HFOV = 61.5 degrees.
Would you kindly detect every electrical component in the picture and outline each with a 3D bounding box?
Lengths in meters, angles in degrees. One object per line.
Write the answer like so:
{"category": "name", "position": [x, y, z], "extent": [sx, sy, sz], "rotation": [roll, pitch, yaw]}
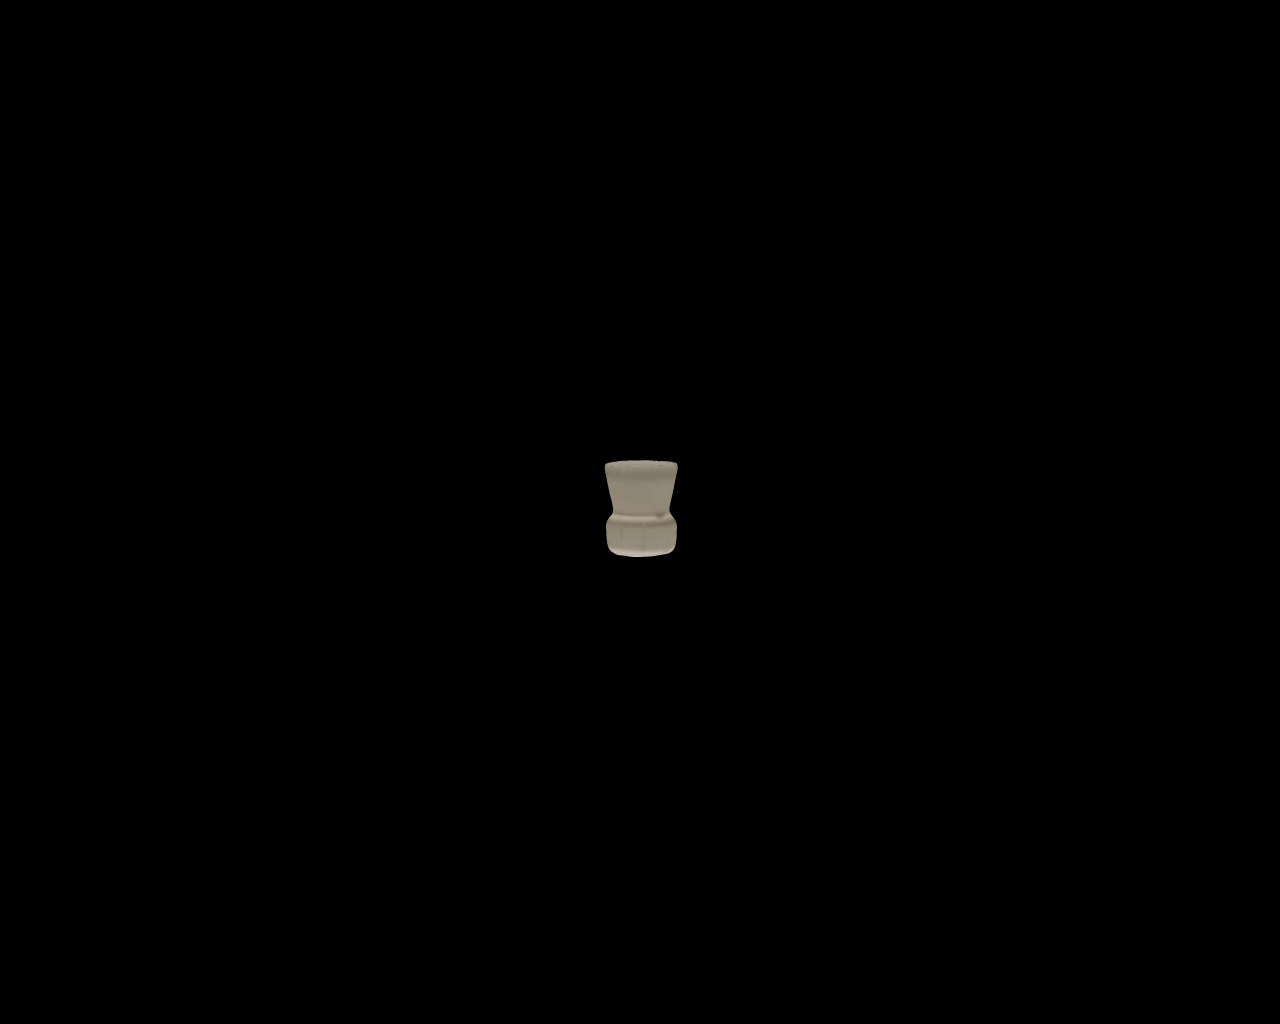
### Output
{"category": "electrical component", "position": [0.001, -0.003, 0.650], "extent": [0.045, 0.055, 0.045], "rotation": [0, 7, 0]}
